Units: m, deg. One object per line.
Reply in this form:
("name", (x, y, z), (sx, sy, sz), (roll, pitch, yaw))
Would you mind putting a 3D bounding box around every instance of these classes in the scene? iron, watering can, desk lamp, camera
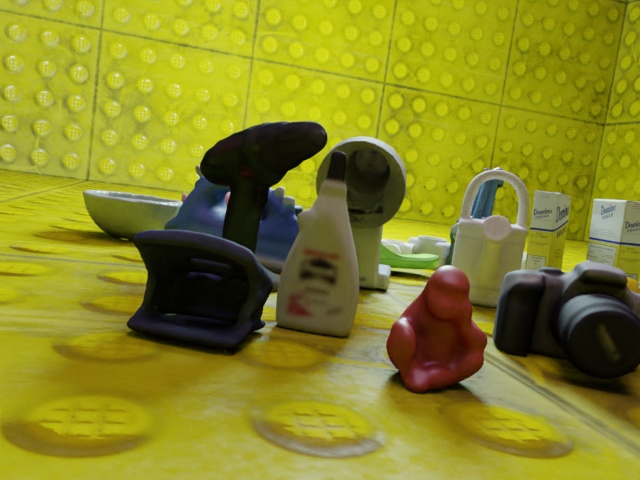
("iron", (-0.113, -0.035, 0.900), (0.257, 0.141, 0.119), (11, 7, 26))
("watering can", (0.251, -0.005, 0.831), (0.101, 0.194, 0.172), (7, 6, -9))
("desk lamp", (0.059, -0.040, 0.828), (0.117, 0.213, 0.203), (9, 6, 8))
("camera", (0.246, 0.072, 0.547), (0.143, 0.101, 0.137), (9, 6, 15))

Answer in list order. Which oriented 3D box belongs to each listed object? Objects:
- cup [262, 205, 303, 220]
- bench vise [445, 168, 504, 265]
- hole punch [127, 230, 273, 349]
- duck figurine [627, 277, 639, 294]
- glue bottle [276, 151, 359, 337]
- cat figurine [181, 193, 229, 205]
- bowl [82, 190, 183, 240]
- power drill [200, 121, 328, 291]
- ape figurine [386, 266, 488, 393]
("cup", (-0.094, -0.023, 1.033), (0.117, 0.095, 0.092), (8, 6, 4))
("bench vise", (0.330, -0.039, 1.137), (0.121, 0.220, 0.208), (10, 6, 19))
("hole punch", (-0.100, 0.035, 0.491), (0.108, 0.091, 0.101), (9, 6, 10))
("duck figurine", (0.331, 0.082, 0.635), (0.104, 0.086, 0.077), (7, 6, -7))
("glue bottle", (0.005, 0.002, 0.546), (0.078, 0.173, 0.037), (8, 6, 4))
("cat figurine", (-0.210, -0.058, 1.106), (0.128, 0.118, 0.067), (8, 6, -1))
("bowl", (-0.326, -0.040, 0.995), (0.167, 0.075, 0.167), (8, 6, -1))
("power drill", (-0.080, -0.046, 0.723), (0.076, 0.208, 0.228), (2, 8, -42))
("ape figurine", (0.093, 0.066, 0.448), (0.077, 0.092, 0.076), (8, 6, 6))
